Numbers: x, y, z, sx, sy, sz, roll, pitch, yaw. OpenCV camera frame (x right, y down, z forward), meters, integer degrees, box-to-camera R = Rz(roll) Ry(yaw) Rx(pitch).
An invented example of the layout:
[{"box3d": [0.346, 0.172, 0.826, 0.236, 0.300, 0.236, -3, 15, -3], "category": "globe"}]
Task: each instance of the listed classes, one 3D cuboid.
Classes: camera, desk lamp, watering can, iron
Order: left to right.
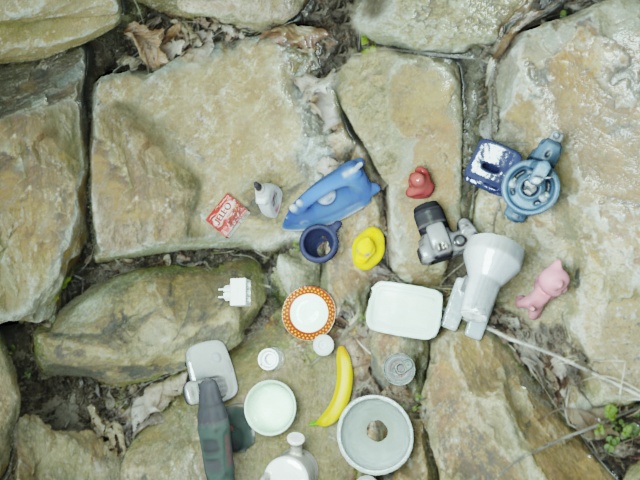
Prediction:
[{"box3d": [-0.070, 0.501, 1.216, 0.101, 0.194, 0.173, -10, 78, 8], "category": "watering can"}, {"box3d": [0.007, -0.102, 1.345, 0.258, 0.141, 0.118, -31, 76, 3], "category": "iron"}, {"box3d": [0.278, -0.025, 1.305, 0.143, 0.101, 0.137, -19, 77, 6], "category": "camera"}, {"box3d": [0.341, 0.102, 1.212, 0.117, 0.214, 0.203, 19, 83, 13], "category": "desk lamp"}]

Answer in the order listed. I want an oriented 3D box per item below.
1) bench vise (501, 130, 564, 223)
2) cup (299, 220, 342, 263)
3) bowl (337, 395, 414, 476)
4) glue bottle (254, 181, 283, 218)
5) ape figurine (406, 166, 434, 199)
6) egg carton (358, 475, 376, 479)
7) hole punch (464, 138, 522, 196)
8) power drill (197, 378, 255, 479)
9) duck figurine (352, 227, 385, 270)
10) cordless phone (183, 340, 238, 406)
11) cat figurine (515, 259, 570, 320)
[{"box3d": [0.462, -0.153, 1.237, 0.121, 0.220, 0.207, 9, 81, 12], "category": "bench vise"}, {"box3d": [0.012, 0.005, 1.348, 0.091, 0.095, 0.118, 43, 89, 15], "category": "cup"}, {"box3d": [0.123, 0.424, 1.259, 0.167, 0.075, 0.167, -2, 79, 9], "category": "bowl"}, {"box3d": [-0.129, -0.107, 1.352, 0.037, 0.173, 0.078, 7, 80, 11], "category": "glue bottle"}, {"box3d": [0.230, -0.135, 1.339, 0.076, 0.092, 0.078, 43, 89, 15], "category": "ape figurine"}, {"box3d": [0.086, 0.590, 1.237, 0.107, 0.069, 0.150, 42, 89, 14], "category": "egg carton"}, {"box3d": [0.396, -0.166, 1.317, 0.108, 0.091, 0.101, 27, 85, 14], "category": "hole punch"}, {"box3d": [-0.208, 0.414, 1.249, 0.075, 0.208, 0.229, -8, 78, 8], "category": "power drill"}, {"box3d": [0.110, 0.015, 1.334, 0.077, 0.086, 0.105, 22, 84, 13], "category": "duck figurine"}, {"box3d": [-0.264, 0.302, 1.291, 0.094, 0.185, 0.147, -23, 76, 5], "category": "cordless phone"}, {"box3d": [0.488, 0.108, 1.235, 0.067, 0.118, 0.128, 40, 88, 15], "category": "cat figurine"}]
